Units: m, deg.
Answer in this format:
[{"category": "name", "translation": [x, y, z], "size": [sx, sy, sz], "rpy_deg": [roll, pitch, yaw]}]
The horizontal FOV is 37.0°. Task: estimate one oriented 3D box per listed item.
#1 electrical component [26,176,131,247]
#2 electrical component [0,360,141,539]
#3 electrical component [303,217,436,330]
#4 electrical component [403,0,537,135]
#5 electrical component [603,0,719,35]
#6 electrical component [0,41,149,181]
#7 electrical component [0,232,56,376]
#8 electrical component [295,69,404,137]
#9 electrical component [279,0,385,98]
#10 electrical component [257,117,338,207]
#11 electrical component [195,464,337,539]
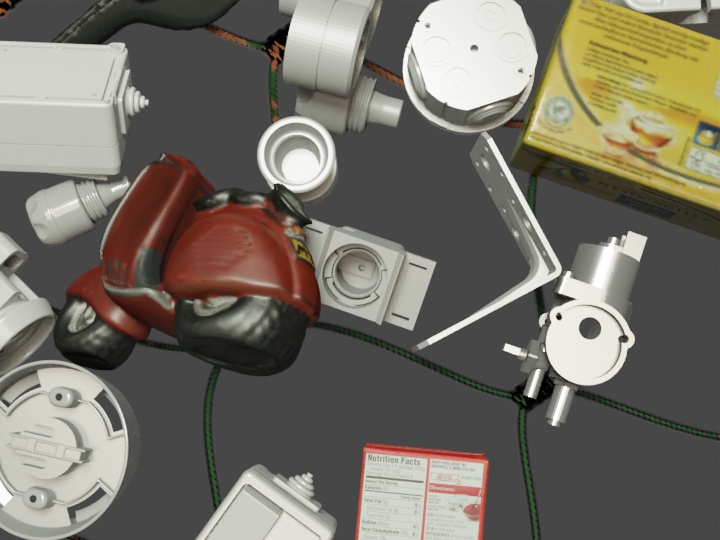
[{"category": "electrical component", "translation": [-0.167, -0.039, 0.647], "size": [0.061, 0.035, 0.035], "rpy_deg": [-24, 84, -5]}, {"category": "electrical component", "translation": [-0.174, 0.102, 0.616], "size": [0.099, 0.064, 0.099], "rpy_deg": [0, 83, 1]}, {"category": "electrical component", "translation": [0.000, 0.000, 0.624], "size": [0.081, 0.064, 0.042], "rpy_deg": [20, 99, 3]}, {"category": "electrical component", "translation": [0.066, -0.125, 0.644], "size": [0.080, 0.051, 0.080], "rpy_deg": [0, 84, 1]}, {"category": "electrical component", "translation": [0.196, -0.171, 0.643], "size": [0.095, 0.059, 0.053], "rpy_deg": [-3, 84, 1]}, {"category": "electrical component", "translation": [-0.172, -0.092, 0.632], "size": [0.096, 0.061, 0.061], "rpy_deg": [2, 44, -2]}, {"category": "electrical component", "translation": [-0.217, 0.026, 0.629], "size": [0.057, 0.058, 0.078], "rpy_deg": [43, 86, 8]}, {"category": "electrical component", "translation": [-0.006, -0.101, 0.646], "size": [0.062, 0.043, 0.043], "rpy_deg": [15, 84, 2]}, {"category": "electrical component", "translation": [-0.025, -0.163, 0.627], "size": [0.074, 0.052, 0.138], "rpy_deg": [14, 53, 3]}, {"category": "electrical component", "translation": [-0.036, -0.062, 0.636], "size": [0.045, 0.055, 0.045], "rpy_deg": [0, 83, 1]}, {"category": "electrical component", "translation": [-0.057, 0.156, 0.609], "size": [0.062, 0.061, 0.096], "rpy_deg": [35, 85, 5]}]
